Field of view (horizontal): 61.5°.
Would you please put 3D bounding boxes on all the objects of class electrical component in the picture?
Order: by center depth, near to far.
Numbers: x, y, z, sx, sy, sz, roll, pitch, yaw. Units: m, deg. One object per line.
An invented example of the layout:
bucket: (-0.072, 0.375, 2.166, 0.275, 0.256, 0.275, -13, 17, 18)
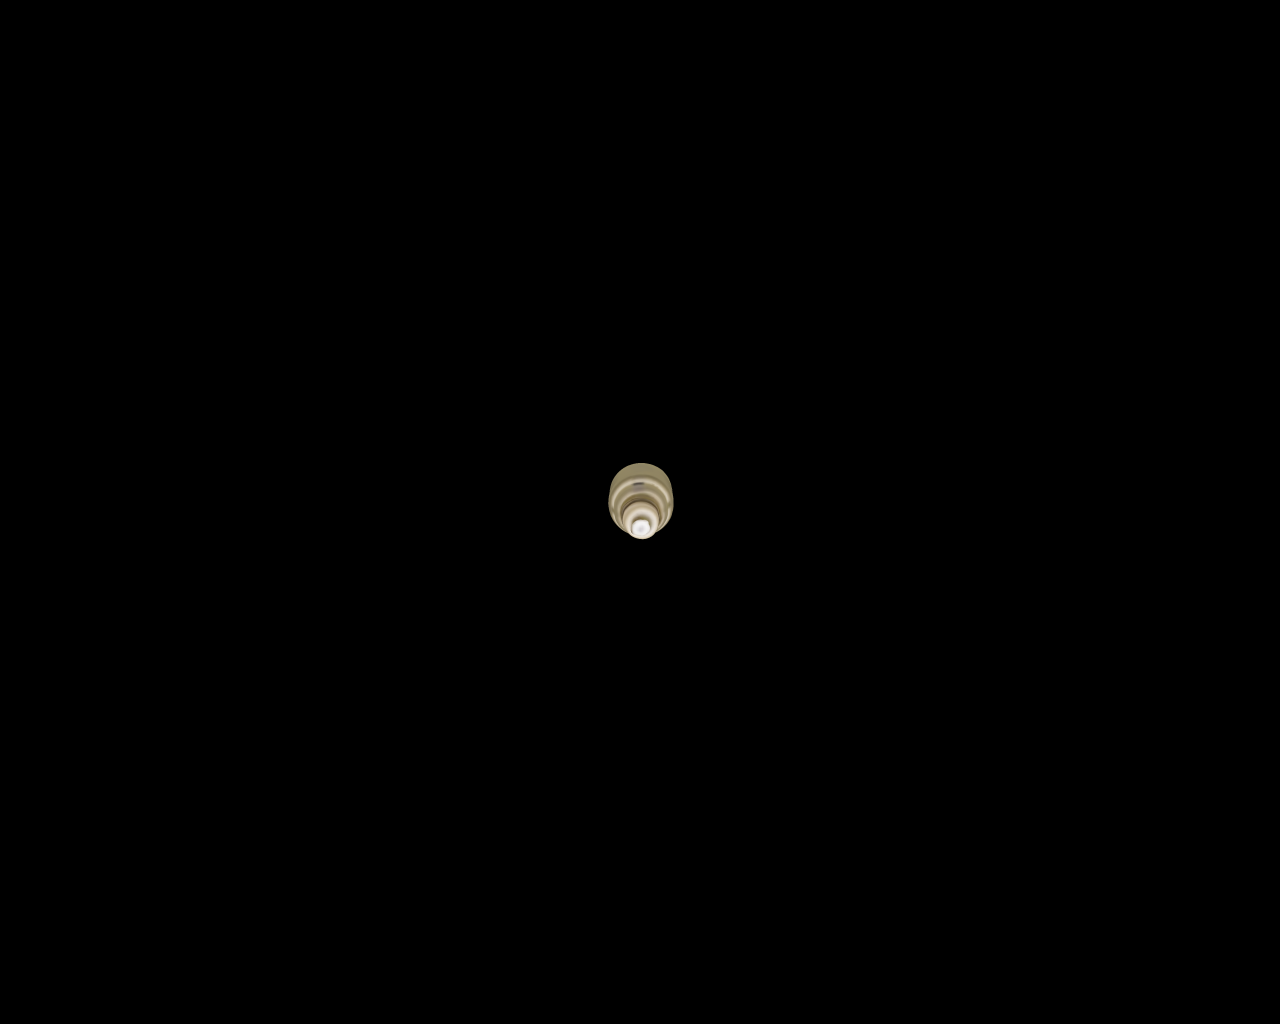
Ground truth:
electrical component: (0.001, -0.003, 0.650, 0.040, 0.040, 0.078, 0, 19, 0)
